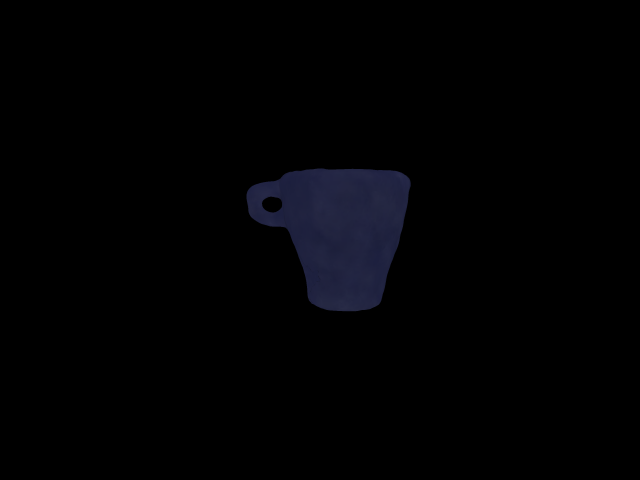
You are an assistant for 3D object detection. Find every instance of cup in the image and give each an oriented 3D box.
[{"bbox_3d":[0.004,0.001,0.400,0.117,0.095,0.092,0,0,13],"label":"cup"}]
